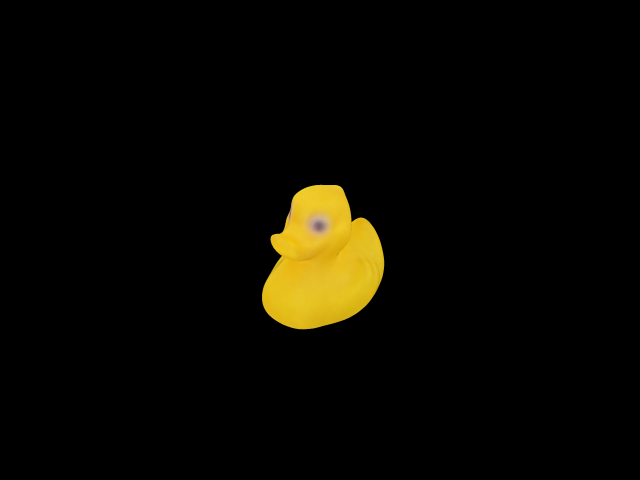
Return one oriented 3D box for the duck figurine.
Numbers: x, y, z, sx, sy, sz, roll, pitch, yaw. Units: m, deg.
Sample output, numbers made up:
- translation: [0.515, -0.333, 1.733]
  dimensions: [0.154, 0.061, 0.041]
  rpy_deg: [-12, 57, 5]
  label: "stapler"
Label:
- translation: [0.004, 0.001, 0.400]
  dimensions: [0.077, 0.086, 0.105]
  rpy_deg: [24, 38, 35]
  label: "duck figurine"
